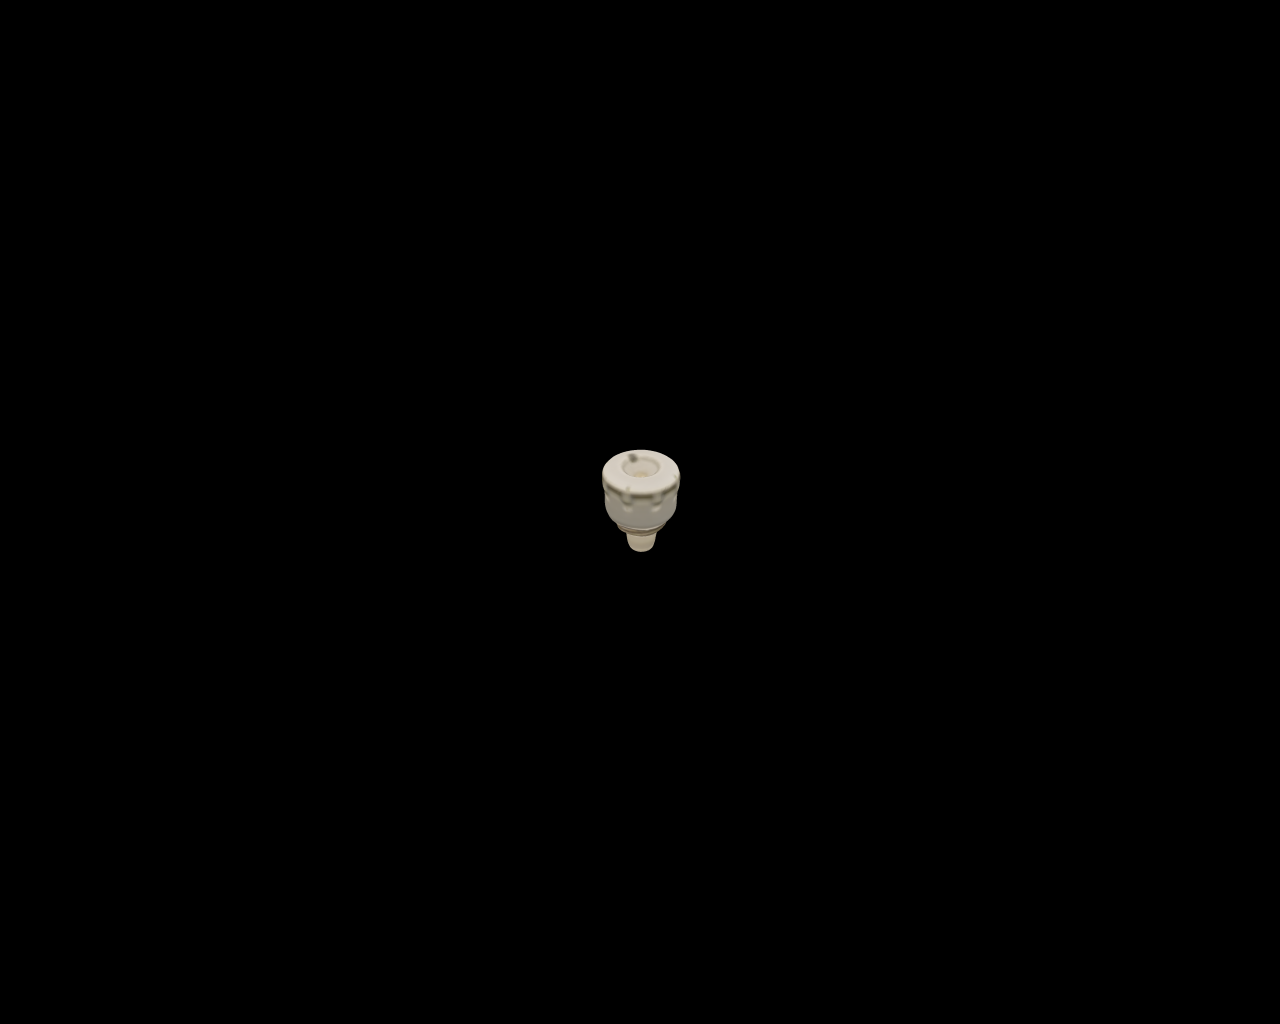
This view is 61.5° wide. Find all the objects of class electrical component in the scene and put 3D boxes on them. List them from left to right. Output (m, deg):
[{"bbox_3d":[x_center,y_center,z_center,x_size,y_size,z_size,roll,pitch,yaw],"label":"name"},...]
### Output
[{"bbox_3d":[0.001,-0.003,0.650,0.048,0.062,0.048,0,36,0],"label":"electrical component"}]
